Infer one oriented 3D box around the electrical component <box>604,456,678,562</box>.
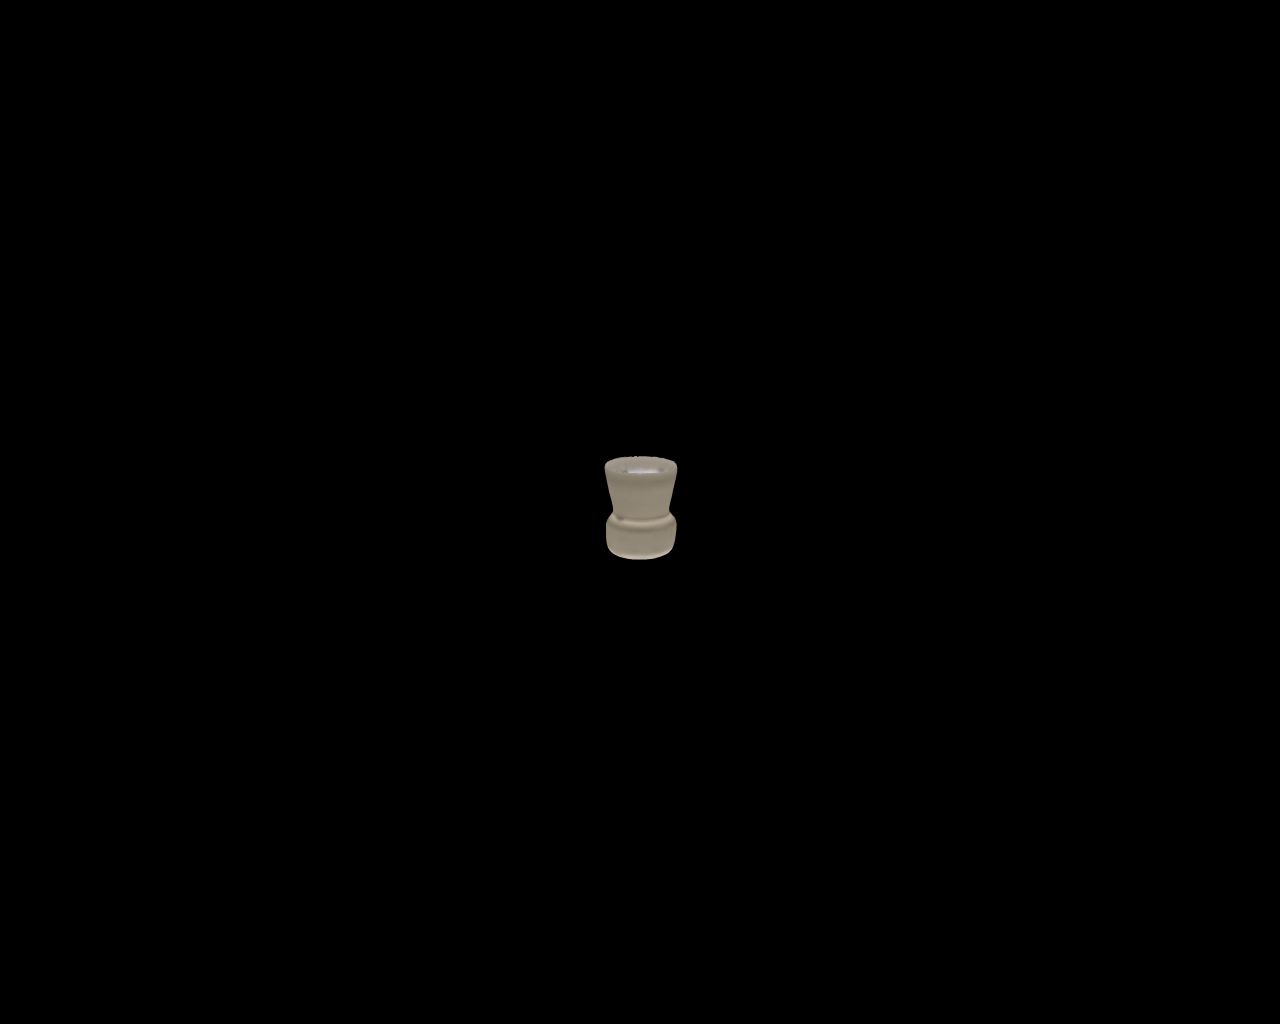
[{"bbox_3d":[0.001,-0.003,0.650,0.045,0.055,0.045,0,17,0],"label":"electrical component"}]
